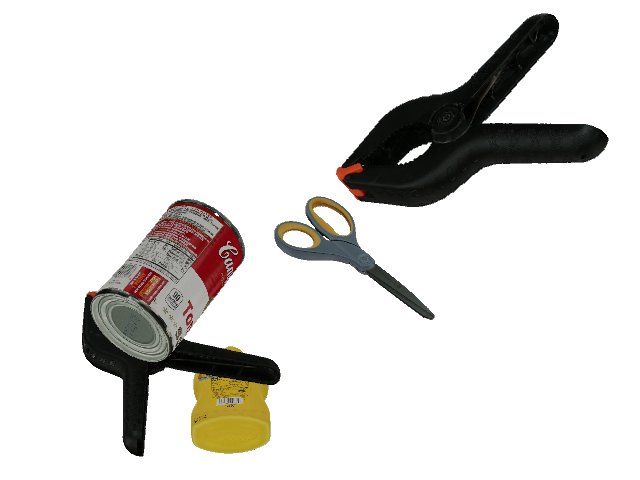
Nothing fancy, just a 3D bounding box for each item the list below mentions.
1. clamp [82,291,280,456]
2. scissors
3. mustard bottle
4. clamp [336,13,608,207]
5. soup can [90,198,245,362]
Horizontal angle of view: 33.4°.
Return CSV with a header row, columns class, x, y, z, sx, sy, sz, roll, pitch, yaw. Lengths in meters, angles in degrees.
class,x,y,z,sx,sy,sz,roll,pitch,yaw
clamp,-0.150,0.106,1.005,0.164,0.036,0.210,-18,40,-31
scissors,0.024,0.025,1.079,0.096,0.016,0.202,-18,47,-19
mustard bottle,-0.114,0.192,1.358,0.096,0.058,0.191,-3,26,-3
clamp,0.094,-0.063,0.669,0.172,0.120,0.039,-33,-50,14
soup can,-0.108,0.028,0.759,0.069,0.068,0.102,0,39,36
